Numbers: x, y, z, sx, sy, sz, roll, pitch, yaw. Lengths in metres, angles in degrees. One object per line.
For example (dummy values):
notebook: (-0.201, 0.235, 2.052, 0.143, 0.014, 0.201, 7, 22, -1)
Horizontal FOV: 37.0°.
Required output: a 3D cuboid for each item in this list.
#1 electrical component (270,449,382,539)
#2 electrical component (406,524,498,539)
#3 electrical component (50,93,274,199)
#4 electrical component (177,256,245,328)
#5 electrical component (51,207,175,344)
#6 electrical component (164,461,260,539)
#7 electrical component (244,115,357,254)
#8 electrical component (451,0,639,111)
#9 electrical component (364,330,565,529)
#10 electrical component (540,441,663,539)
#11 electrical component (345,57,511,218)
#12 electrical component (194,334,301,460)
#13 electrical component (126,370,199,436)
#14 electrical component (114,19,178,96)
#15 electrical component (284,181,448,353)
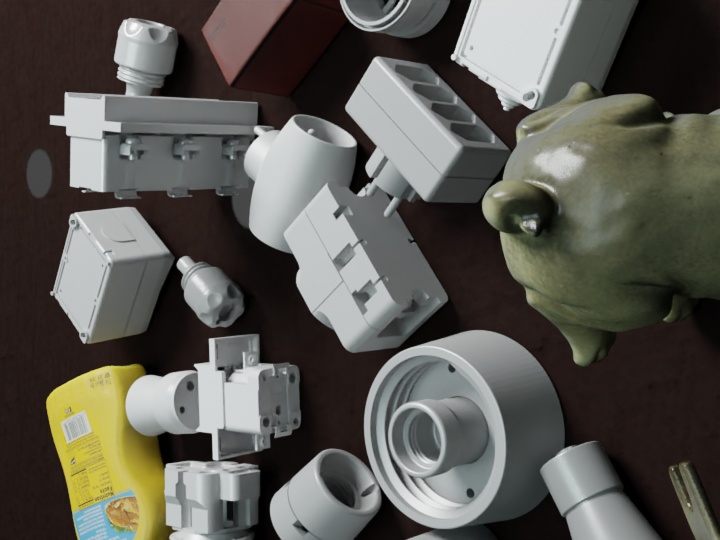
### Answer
electrical component: (-0.020, 0.143, 0.662, 0.047, 0.055, 0.055, -50, 60, 28)
electrical component: (0.039, 0.184, 0.592, 0.044, 0.077, 0.079, 10, 99, 42)
electrical component: (-0.129, -0.082, 0.707, 0.079, 0.121, 0.063, 12, 102, 42)
electrical component: (-0.108, 0.012, 0.752, 0.061, 0.035, 0.035, 44, 120, 35)
electrical component: (-0.187, 0.008, 0.811, 0.061, 0.061, 0.096, 47, 129, 31)
electrical component: (-0.101, 0.164, 0.737, 0.078, 0.058, 0.057, -3, 87, 43)
electrical component: (-0.047, -0.063, 0.685, 0.079, 0.043, 0.077, 41, 118, 34)
electrical component: (0.096, -0.124, 0.541, 0.062, 0.061, 0.096, 40, 126, 34)
electrical component: (0.050, 0.089, 0.589, 0.108, 0.060, 0.108, 2, 93, 43)
electrical component: (0.119, 0.120, 0.540, 0.044, 0.044, 0.065, -45, 58, 35)
electrical component: (0.028, -0.065, 0.612, 0.083, 0.047, 0.075, 52, 124, 29)
electrical component: (-0.074, 0.085, 0.718, 0.064, 0.042, 0.081, -2, 91, 40)
electrical component: (-0.134, 0.096, 0.773, 0.055, 0.045, 0.045, -11, 84, 42)
electrical component: (-0.158, -0.149, 0.785, 0.043, 0.043, 0.062, 29, 112, 39)
electrical component: (0.000, 0.000, 0.639, 0.055, 0.050, 0.089, -46, 62, 34)
